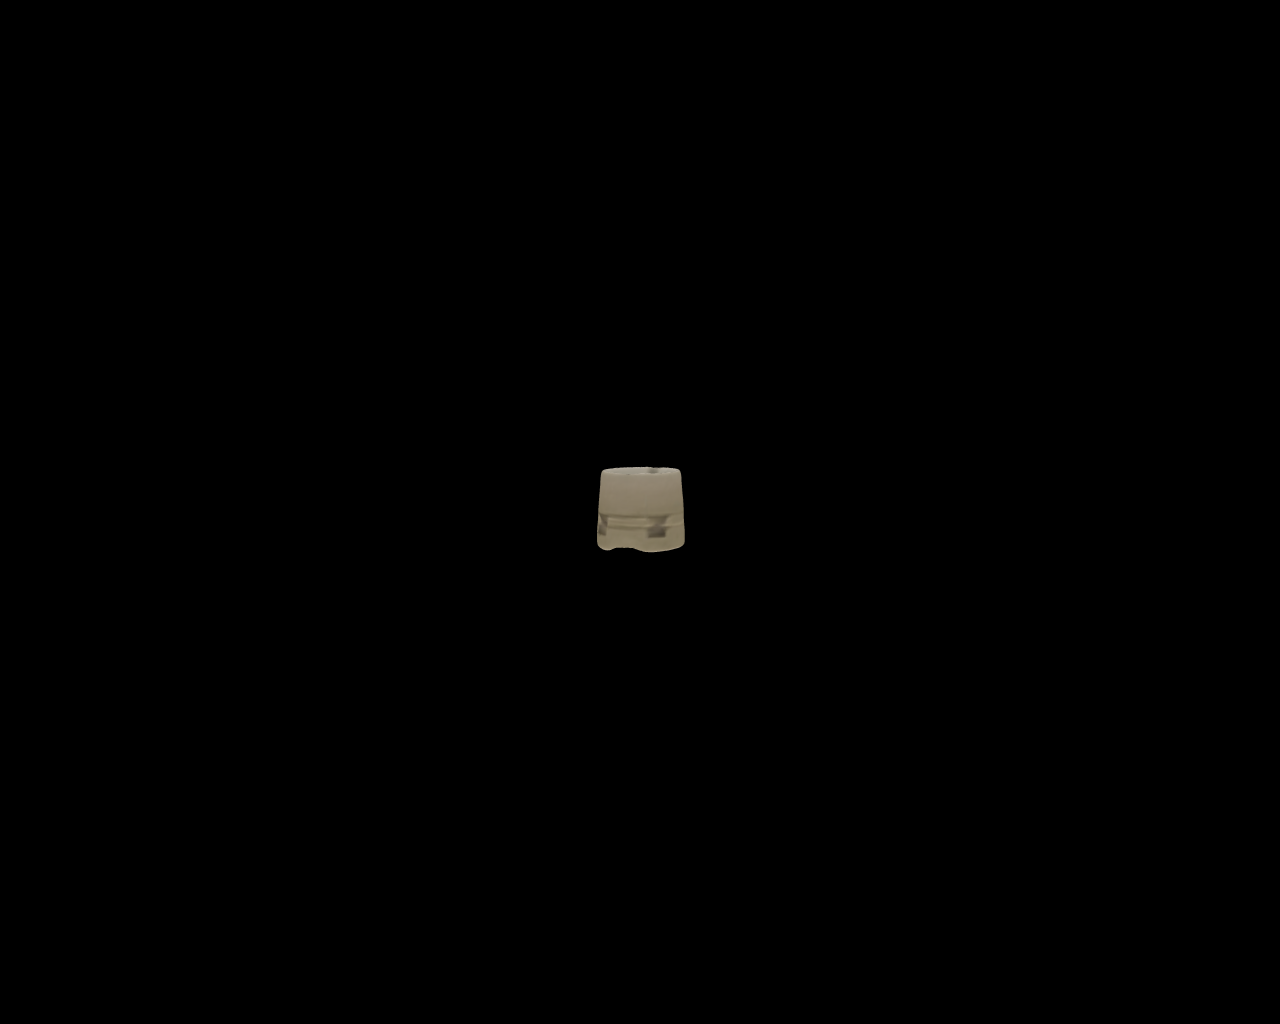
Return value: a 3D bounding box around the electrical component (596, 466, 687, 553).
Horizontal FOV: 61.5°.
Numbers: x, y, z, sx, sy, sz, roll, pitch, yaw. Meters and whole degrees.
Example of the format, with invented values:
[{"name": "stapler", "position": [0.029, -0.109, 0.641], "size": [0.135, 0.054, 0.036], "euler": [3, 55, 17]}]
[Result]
[{"name": "electrical component", "position": [0.001, -0.003, 0.650], "size": [0.055, 0.047, 0.055], "euler": [0, 7, 0]}]
